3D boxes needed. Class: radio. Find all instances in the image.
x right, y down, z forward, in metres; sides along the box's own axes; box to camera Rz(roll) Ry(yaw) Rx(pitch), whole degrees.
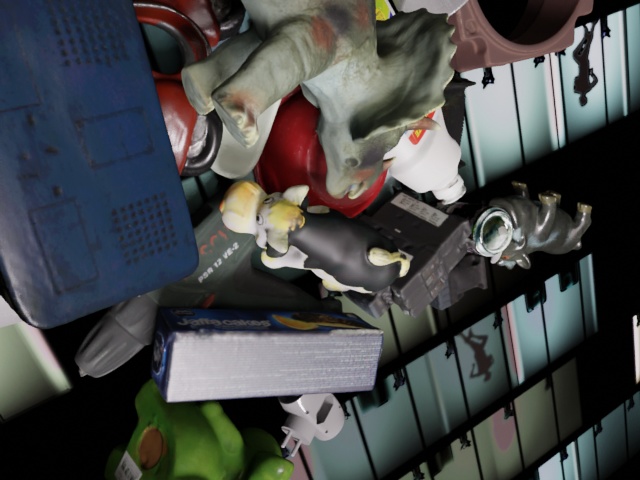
[{"bbox_3d":[-0.174,-0.064,0.358,0.131,0.073,0.229,-26,116,-35],"label":"radio"}]

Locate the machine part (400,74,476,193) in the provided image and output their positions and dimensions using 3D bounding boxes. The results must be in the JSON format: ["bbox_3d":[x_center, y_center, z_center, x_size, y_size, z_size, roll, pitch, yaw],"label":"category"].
[{"bbox_3d":[0.135,-0.120,0.618,0.084,0.039,0.138,6,102,-24],"label":"machine part"}]

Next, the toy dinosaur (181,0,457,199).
[{"bbox_3d":[-0.035,-0.202,0.369,0.192,0.131,0.404,-31,107,-16],"label":"toy dinosaur"}]

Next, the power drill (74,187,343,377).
[{"bbox_3d":[-0.089,0.074,0.534,0.207,0.086,0.232,38,82,-23],"label":"power drill"}]

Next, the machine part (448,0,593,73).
[{"bbox_3d":[0.198,-0.293,0.576,0.201,0.087,0.201,-19,110,-22],"label":"machine part"}]

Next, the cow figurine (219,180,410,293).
[{"bbox_3d":[-0.002,0.000,0.470,0.167,0.098,0.068,25,79,-36],"label":"cow figurine"}]

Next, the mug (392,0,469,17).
[{"bbox_3d":[0.095,-0.268,0.480,0.081,0.107,0.109,-4,151,-50],"label":"mug"}]

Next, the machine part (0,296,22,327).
[{"bbox_3d":[-0.266,0.034,0.423,0.243,0.079,0.079,-14,110,-23],"label":"machine part"}]

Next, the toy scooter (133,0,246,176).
[{"bbox_3d":[-0.141,-0.144,0.443,0.135,0.075,0.183,9,96,-29],"label":"toy scooter"}]

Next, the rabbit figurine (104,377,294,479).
[{"bbox_3d":[-0.094,0.215,0.537,0.170,0.159,0.121,25,81,-46],"label":"rabbit figurine"}]

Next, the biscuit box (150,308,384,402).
[{"bbox_3d":[-0.044,0.100,0.484,0.202,0.059,0.062,6,99,-28],"label":"biscuit box"}]

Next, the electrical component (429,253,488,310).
[{"bbox_3d":[0.131,0.047,0.639,0.119,0.075,0.047,-23,113,-25],"label":"electrical component"}]

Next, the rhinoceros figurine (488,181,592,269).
[{"bbox_3d":[0.266,-0.016,0.701,0.190,0.073,0.112,-1,115,-30],"label":"rhinoceros figurine"}]

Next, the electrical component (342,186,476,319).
[{"bbox_3d":[0.081,0.017,0.578,0.134,0.115,0.058,-44,133,-10],"label":"electrical component"}]
